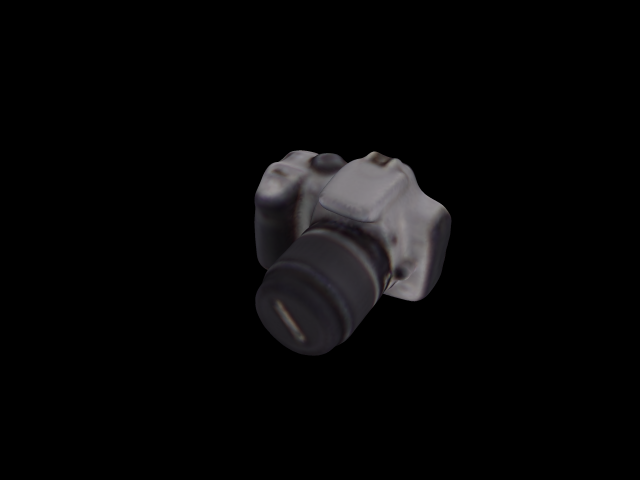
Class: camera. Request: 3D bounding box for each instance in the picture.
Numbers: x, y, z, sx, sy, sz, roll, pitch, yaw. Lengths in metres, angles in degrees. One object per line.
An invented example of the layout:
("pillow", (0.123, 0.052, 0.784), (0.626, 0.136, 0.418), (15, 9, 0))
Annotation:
("camera", (0.004, 0.001, 0.400), (0.142, 0.101, 0.137), (22, 45, 24))
